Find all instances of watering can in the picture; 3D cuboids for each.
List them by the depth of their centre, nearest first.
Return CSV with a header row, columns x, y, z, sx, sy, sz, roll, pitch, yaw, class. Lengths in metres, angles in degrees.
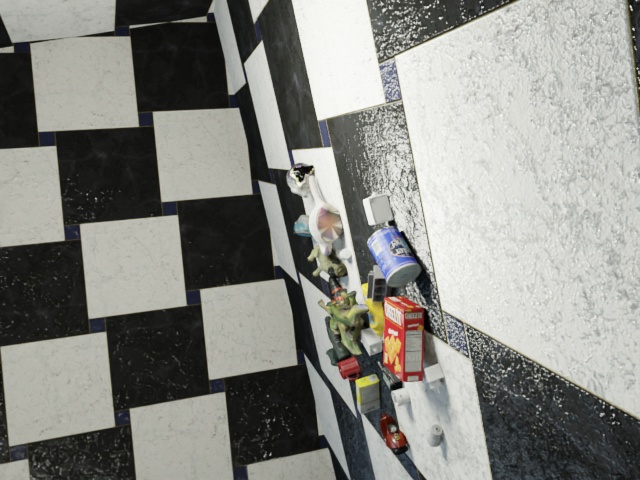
x,y,z,sx,sy,sz,roll,pitch,yaw,class
0.006,-0.106,2.105,0.223,0.104,0.348,161,99,-75,watering can

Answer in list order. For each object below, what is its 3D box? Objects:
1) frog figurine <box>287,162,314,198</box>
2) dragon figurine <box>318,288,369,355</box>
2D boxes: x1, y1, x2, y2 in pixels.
x,y,z,sx,sy,sz,roll,pitch,yaw,class
-0.082,-0.261,2.276,0.157,0.123,0.140,86,-162,-68,frog figurine
0.115,0.321,1.944,0.411,0.123,0.241,9,122,69,dragon figurine
